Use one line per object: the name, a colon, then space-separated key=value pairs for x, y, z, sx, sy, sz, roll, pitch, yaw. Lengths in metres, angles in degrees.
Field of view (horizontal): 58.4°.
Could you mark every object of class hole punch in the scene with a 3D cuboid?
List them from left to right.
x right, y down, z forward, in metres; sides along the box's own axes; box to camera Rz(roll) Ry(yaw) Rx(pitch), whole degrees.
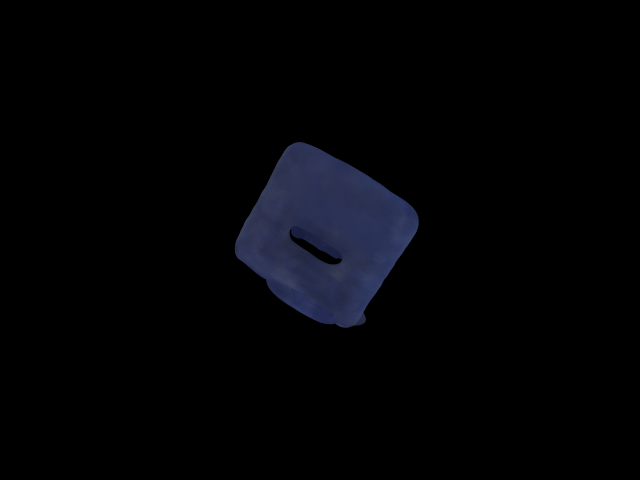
hole punch: x=0.004 y=0.001 z=0.400 sx=0.108 sy=0.091 sz=0.101 roll=31 pitch=83 yaw=5
